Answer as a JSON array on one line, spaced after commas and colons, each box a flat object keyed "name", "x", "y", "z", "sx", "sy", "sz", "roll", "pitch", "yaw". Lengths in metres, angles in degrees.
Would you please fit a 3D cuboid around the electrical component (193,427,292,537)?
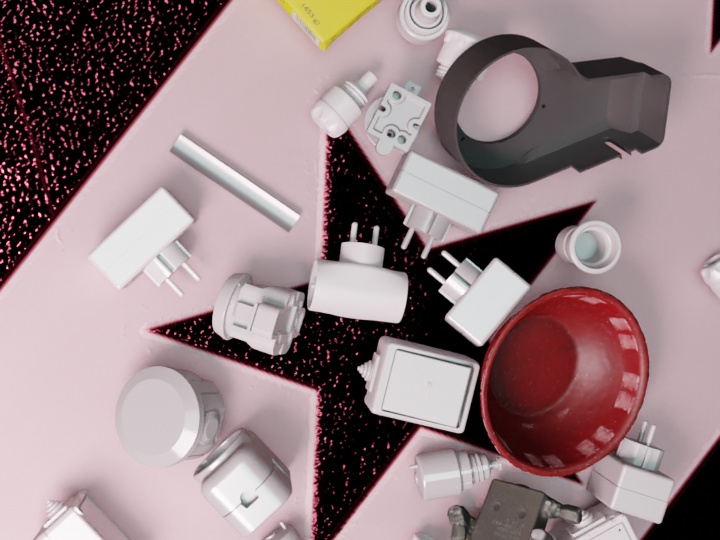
[{"name": "electrical component", "x": -0.095, "y": 0.168, "z": 0.870, "sx": 0.054, "sy": 0.095, "sz": 0.059, "roll": -43, "pitch": 95, "yaw": -2}]

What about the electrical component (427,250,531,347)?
[{"name": "electrical component", "x": 0.093, "y": 0.016, "z": 0.909, "sx": 0.077, "sy": 0.047, "sz": 0.065, "roll": 40, "pitch": 88, "yaw": 6}]

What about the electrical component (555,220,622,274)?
[{"name": "electrical component", "x": 0.189, "y": -0.020, "z": 0.908, "sx": 0.044, "sy": 0.065, "sz": 0.044, "roll": 0, "pitch": 93, "yaw": -5}]

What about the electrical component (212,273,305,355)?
[{"name": "electrical component", "x": -0.084, "y": 0.035, "z": 0.881, "sx": 0.057, "sy": 0.078, "sz": 0.058, "roll": 17, "pitch": 92, "yaw": 13}]

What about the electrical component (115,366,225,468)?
[{"name": "electrical component", "x": -0.153, "y": 0.118, "z": 0.872, "sx": 0.080, "sy": 0.051, "sz": 0.080, "roll": -3, "pitch": 83, "yaw": 24}]

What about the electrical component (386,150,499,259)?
[{"name": "electrical component", "x": 0.060, "y": -0.048, "z": 0.903, "sx": 0.083, "sy": 0.047, "sz": 0.075, "roll": 25, "pitch": 89, "yaw": -6}]

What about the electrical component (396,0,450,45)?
[{"name": "electrical component", "x": 0.054, "y": -0.211, "z": 0.889, "sx": 0.043, "sy": 0.062, "sz": 0.043, "roll": 0, "pitch": 92, "yaw": -6}]

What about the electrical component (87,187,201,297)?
[{"name": "electrical component", "x": -0.164, "y": -0.012, "z": 0.881, "sx": 0.083, "sy": 0.047, "sz": 0.075, "roll": -44, "pitch": 95, "yaw": -3}]

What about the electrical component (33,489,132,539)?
[{"name": "electrical component", "x": -0.228, "y": 0.229, "z": 0.876, "sx": 0.061, "sy": 0.062, "sz": 0.096, "roll": -42, "pitch": 95, "yaw": -3}]

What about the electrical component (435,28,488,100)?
[{"name": "electrical component", "x": 0.084, "y": -0.168, "z": 0.904, "sx": 0.048, "sy": 0.048, "sz": 0.062, "roll": 24, "pitch": 97, "yaw": -6}]

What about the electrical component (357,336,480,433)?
[{"name": "electrical component", "x": 0.046, "y": 0.094, "z": 0.899, "sx": 0.096, "sy": 0.061, "sz": 0.061, "roll": 14, "pitch": 90, "yaw": -6}]

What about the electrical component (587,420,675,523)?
[{"name": "electrical component", "x": 0.236, "y": 0.166, "z": 0.919, "sx": 0.047, "sy": 0.066, "sz": 0.076, "roll": 18, "pitch": 90, "yaw": -6}]

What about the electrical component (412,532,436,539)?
[{"name": "electrical component", "x": 0.048, "y": 0.263, "z": 0.916, "sx": 0.044, "sy": 0.044, "sz": 0.065, "roll": 33, "pitch": 93, "yaw": -6}]

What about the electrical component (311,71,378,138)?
[{"name": "electrical component", "x": -0.011, "y": -0.142, "z": 0.899, "sx": 0.061, "sy": 0.035, "sz": 0.035, "roll": -45, "pitch": 95, "yaw": -5}]

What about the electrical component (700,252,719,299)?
[{"name": "electrical component", "x": 0.328, "y": 0.015, "z": 0.939, "sx": 0.035, "sy": 0.035, "sz": 0.061, "roll": -40, "pitch": 98, "yaw": -3}]

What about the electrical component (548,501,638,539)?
[{"name": "electrical component", "x": 0.205, "y": 0.244, "z": 0.921, "sx": 0.062, "sy": 0.061, "sz": 0.096, "roll": -28, "pitch": 95, "yaw": -4}]

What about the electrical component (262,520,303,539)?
[{"name": "electrical component", "x": -0.056, "y": 0.251, "z": 0.905, "sx": 0.040, "sy": 0.040, "sz": 0.078, "roll": -33, "pitch": 95, "yaw": -4}]

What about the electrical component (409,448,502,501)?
[{"name": "electrical component", "x": 0.081, "y": 0.171, "z": 0.916, "sx": 0.078, "sy": 0.040, "sz": 0.040, "roll": -9, "pitch": 93, "yaw": -6}]

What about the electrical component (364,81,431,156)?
[{"name": "electrical component", "x": 0.029, "y": -0.124, "z": 0.893, "sx": 0.048, "sy": 0.055, "sz": 0.066, "roll": 27, "pitch": 89, "yaw": -6}]

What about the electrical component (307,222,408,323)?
[{"name": "electrical component", "x": 0.000, "y": 0.000, "z": 0.901, "sx": 0.077, "sy": 0.043, "sz": 0.079, "roll": 9, "pitch": 82, "yaw": -10}]
